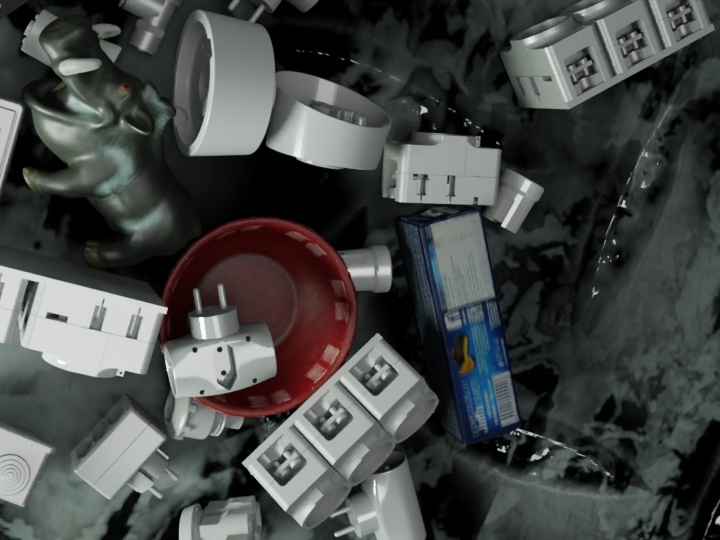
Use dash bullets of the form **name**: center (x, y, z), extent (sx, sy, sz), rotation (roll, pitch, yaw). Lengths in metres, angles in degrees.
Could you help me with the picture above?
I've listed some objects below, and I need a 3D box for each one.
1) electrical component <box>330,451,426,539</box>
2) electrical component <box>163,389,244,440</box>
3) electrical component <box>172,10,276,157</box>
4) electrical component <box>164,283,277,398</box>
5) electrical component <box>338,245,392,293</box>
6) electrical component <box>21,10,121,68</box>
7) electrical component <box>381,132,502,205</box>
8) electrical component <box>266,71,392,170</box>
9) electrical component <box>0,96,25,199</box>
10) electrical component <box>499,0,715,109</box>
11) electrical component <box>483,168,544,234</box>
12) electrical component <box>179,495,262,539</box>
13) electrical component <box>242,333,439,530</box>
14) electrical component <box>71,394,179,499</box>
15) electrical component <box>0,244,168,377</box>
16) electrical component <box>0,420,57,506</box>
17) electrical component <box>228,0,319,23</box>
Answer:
- **electrical component**: center (0.012, 0.208, 0.936), extent (0.079, 0.044, 0.077), rotation (-18, 105, -15)
- **electrical component**: center (-0.126, 0.116, 0.875), extent (0.062, 0.048, 0.048), rotation (14, 95, -28)
- **electrical component**: center (-0.098, -0.137, 0.809), extent (0.060, 0.108, 0.108), rotation (2, 99, -25)
- **electrical component**: center (-0.108, 0.050, 0.809), extent (0.077, 0.043, 0.079), rotation (-11, 102, -17)
- **electrical component**: center (0.000, 0.000, 0.900), extent (0.046, 0.040, 0.040), rotation (-4, 100, -13)
- **electrical component**: center (-0.216, -0.163, 0.798), extent (0.065, 0.044, 0.044), rotation (29, 89, -16)
- **electrical component**: center (0.068, -0.086, 0.902), extent (0.089, 0.050, 0.055), rotation (1, 100, -19)
- **electrical component**: center (-0.026, -0.115, 0.843), extent (0.099, 0.099, 0.064), rotation (8, 103, -20)
- **electrical component**: center (-0.285, -0.084, 0.777), extent (0.062, 0.061, 0.096), rotation (15, 94, -20)
- **electrical component**: center (0.205, -0.197, 0.908), extent (0.150, 0.089, 0.061), rotation (-29, 107, -12)
- **electrical component**: center (0.132, -0.060, 0.935), extent (0.040, 0.040, 0.046), rotation (27, 96, -21)
- **electrical component**: center (-0.114, 0.219, 0.883), extent (0.057, 0.078, 0.058), rotation (-6, 102, 3)
- **electrical component**: center (-0.011, 0.136, 0.883), extent (0.150, 0.089, 0.062), rotation (-43, 67, -8)
- **electrical component**: center (-0.180, 0.152, 0.860), extent (0.077, 0.047, 0.065), rotation (44, 84, -19)
- **electrical component**: center (-0.246, 0.023, 0.784), extent (0.186, 0.105, 0.060), rotation (16, 94, -20)
- **electrical component**: center (-0.282, 0.134, 0.796), extent (0.100, 0.100, 0.048), rotation (27, 77, -21)
- **electrical component**: center (-0.071, -0.227, 0.834), extent (0.077, 0.043, 0.079), rotation (37, 86, -21)
